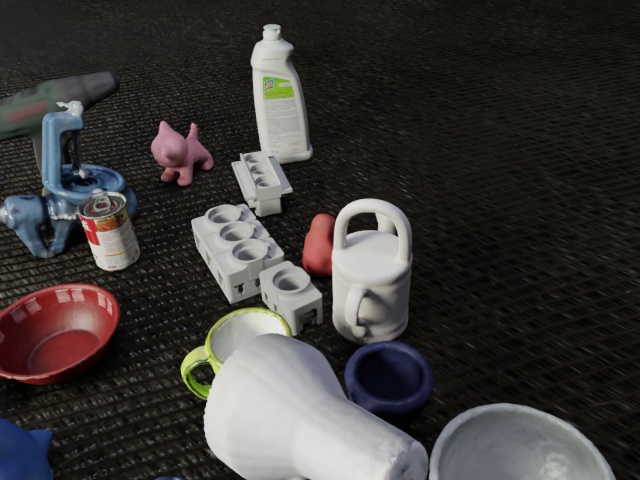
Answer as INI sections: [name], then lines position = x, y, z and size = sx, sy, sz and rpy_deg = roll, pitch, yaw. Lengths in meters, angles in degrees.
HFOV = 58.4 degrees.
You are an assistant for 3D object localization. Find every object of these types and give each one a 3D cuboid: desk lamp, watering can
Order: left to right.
[desk lamp]
position = 0.011, 0.201, 0.479
size = 0.202, 0.214, 0.118
rpy_deg = 28, 47, 33
[watering can]
position = 0.064, 0.026, 0.718
size = 0.101, 0.194, 0.172
rpy_deg = -3, 38, -1

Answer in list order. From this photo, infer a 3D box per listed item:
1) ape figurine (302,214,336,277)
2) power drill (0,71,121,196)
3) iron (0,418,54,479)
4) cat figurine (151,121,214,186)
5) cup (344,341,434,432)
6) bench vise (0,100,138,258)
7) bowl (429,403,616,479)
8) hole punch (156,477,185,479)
[ape figurine]
position = 0.008, 0.003, 0.832
size = 0.076, 0.092, 0.077
rpy_deg = -21, 42, -23
[power drill]
position = -0.440, -0.176, 0.985
size = 0.230, 0.209, 0.075
rpy_deg = -13, 39, -14
[iron]
position = -0.332, 0.253, 0.485
size = 0.118, 0.141, 0.258
rpy_deg = -1, 38, 1
[cat figurine]
position = -0.256, -0.165, 1.038
size = 0.067, 0.118, 0.128
rpy_deg = 15, 41, 21
[cup]
position = 0.065, 0.178, 0.604
size = 0.091, 0.095, 0.118
rpy_deg = 22, 44, 28
[bench vise]
position = -0.389, -0.087, 0.859
size = 0.121, 0.220, 0.208
rpy_deg = 24, 45, 29
[bowl]
position = 0.183, 0.242, 0.533
size = 0.167, 0.075, 0.167
rpy_deg = -1, 38, 1
[hole punch]
position = -0.129, 0.261, 0.507
size = 0.108, 0.091, 0.101
rpy_deg = 15, 41, 21
